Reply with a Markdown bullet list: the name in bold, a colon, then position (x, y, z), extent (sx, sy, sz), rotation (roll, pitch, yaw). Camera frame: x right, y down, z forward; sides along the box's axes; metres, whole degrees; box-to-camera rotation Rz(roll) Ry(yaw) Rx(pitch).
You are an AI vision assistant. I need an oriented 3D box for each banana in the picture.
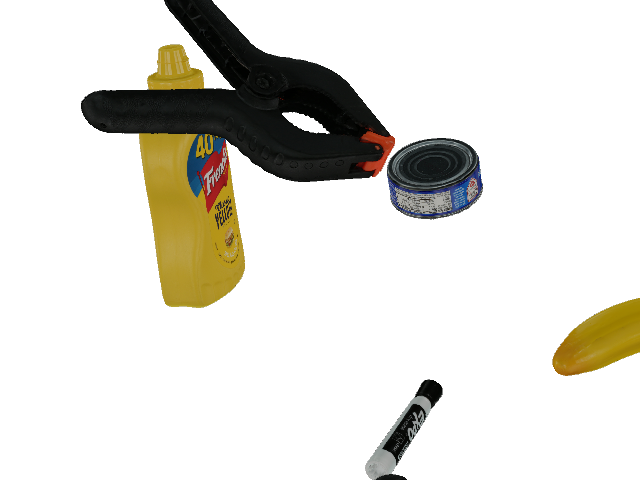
- **banana**: position (0.258, 0.065, 0.762), extent (0.197, 0.037, 0.069), rotation (-2, 33, -2)

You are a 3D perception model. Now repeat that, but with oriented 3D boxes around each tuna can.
- **tuna can**: position (0.104, -0.058, 0.975), extent (0.086, 0.034, 0.086), rotation (-9, 36, 6)

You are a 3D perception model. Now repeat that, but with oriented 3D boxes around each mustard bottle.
- **mustard bottle**: position (-0.100, -0.052, 0.809), extent (0.058, 0.191, 0.096), rotation (2, 24, 18)

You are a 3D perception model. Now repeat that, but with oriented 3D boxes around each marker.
- **marker**: position (0.066, 0.141, 0.812), extent (0.020, 0.020, 0.121), rotation (0, 24, 28)

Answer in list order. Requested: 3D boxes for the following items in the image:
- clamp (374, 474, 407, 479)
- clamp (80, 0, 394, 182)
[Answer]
- **clamp**: position (-0.027, 0.206, 0.636), extent (0.210, 0.036, 0.164), rotation (-5, 28, 2)
- **clamp**: position (-0.045, -0.075, 0.604), extent (0.171, 0.120, 0.039), rotation (30, -28, 6)
